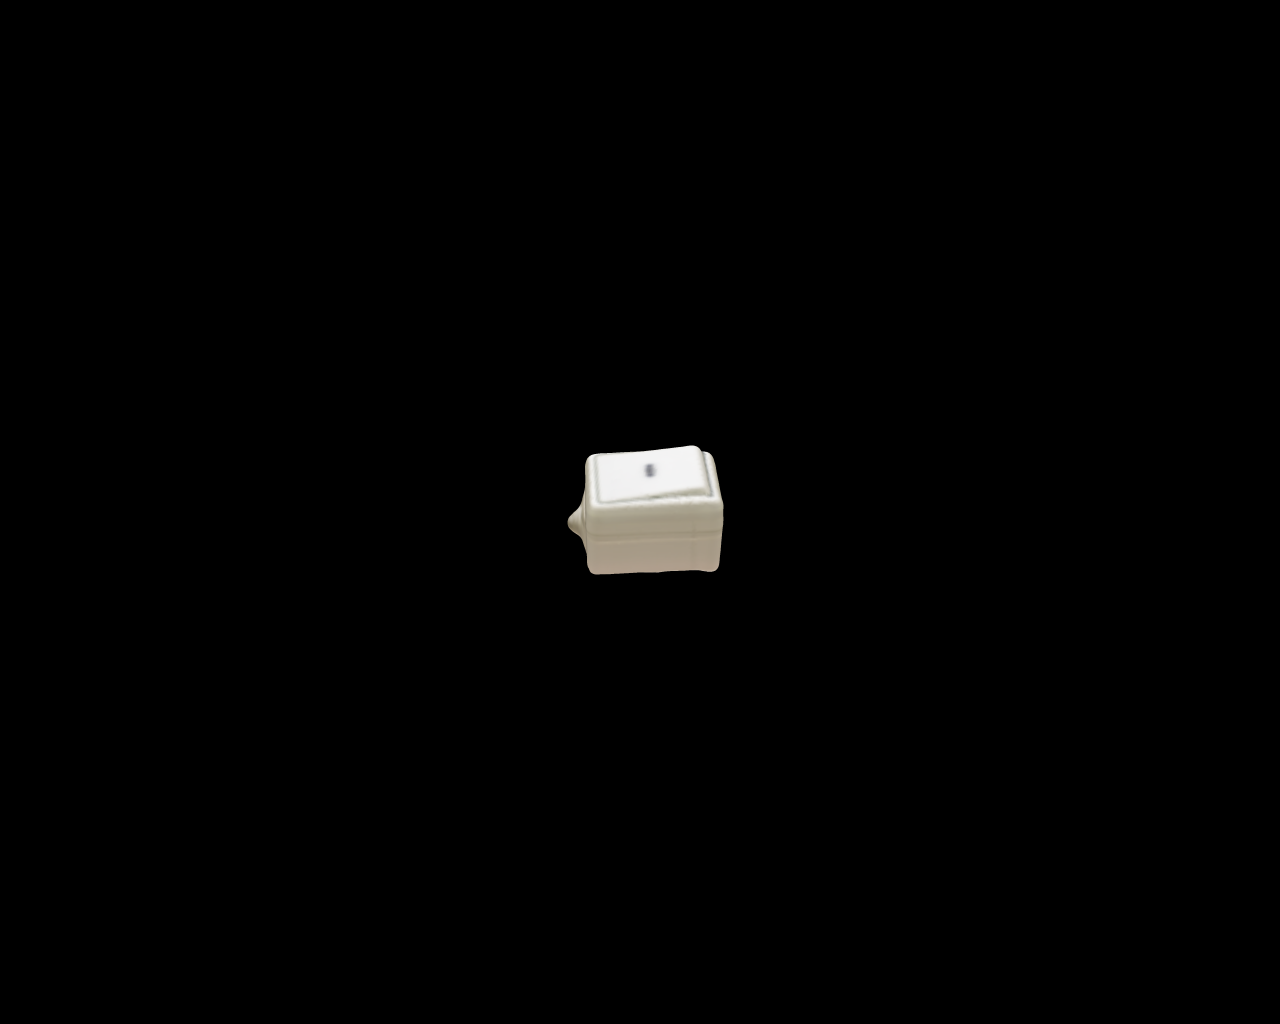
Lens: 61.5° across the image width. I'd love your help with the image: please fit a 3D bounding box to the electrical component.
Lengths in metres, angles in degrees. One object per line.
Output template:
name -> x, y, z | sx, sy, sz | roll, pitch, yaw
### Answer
electrical component -> 0.001, -0.003, 0.650 | 0.096, 0.061, 0.062 | -2, 36, -2
